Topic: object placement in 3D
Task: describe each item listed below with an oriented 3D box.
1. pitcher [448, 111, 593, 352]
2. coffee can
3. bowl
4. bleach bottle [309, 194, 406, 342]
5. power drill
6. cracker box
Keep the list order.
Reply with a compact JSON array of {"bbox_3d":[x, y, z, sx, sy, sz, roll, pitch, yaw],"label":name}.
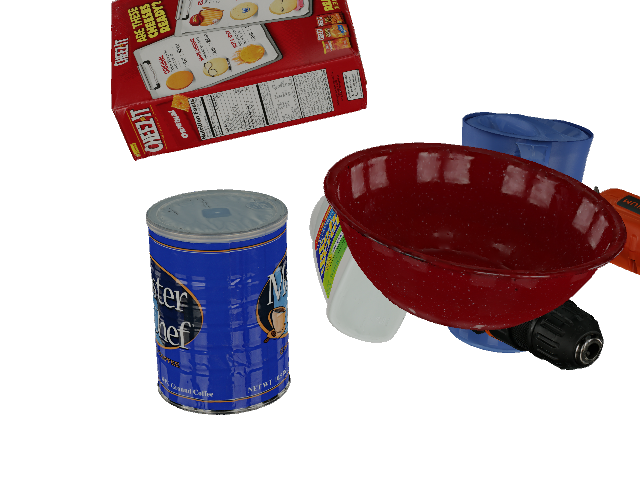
[{"bbox_3d":[0.200,-0.006,1.117,0.148,0.243,0.145,-10,23,-40],"label":"pitcher"},{"bbox_3d":[-0.074,0.043,0.796,0.103,0.140,0.103,0,20,0],"label":"coffee can"},{"bbox_3d":[0.078,0.002,0.578,0.162,0.055,0.162,6,26,-3],"label":"bowl"},{"bbox_3d":[0.028,0.008,1.016,0.068,0.102,0.251,20,10,-14],"label":"bleach bottle"},{"bbox_3d":[0.183,0.022,0.764,0.187,0.057,0.185,-14,28,-26],"label":"power drill"},{"bbox_3d":[-0.075,-0.166,0.956,0.213,0.164,0.072,-13,-44,2],"label":"cracker box"}]
